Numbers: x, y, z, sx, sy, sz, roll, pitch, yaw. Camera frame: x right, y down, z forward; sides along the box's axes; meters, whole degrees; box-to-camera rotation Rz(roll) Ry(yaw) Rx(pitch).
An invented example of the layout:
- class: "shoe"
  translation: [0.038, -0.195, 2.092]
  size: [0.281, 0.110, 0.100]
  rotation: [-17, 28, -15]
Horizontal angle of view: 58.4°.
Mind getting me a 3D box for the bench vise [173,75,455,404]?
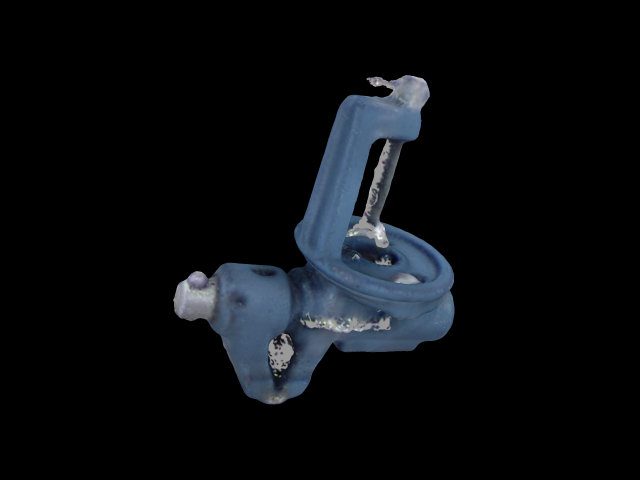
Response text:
- class: "bench vise"
  translation: [0.011, 0.006, 0.392]
  size: [0.208, 0.220, 0.121]
  rotation: [-22, 36, -33]
